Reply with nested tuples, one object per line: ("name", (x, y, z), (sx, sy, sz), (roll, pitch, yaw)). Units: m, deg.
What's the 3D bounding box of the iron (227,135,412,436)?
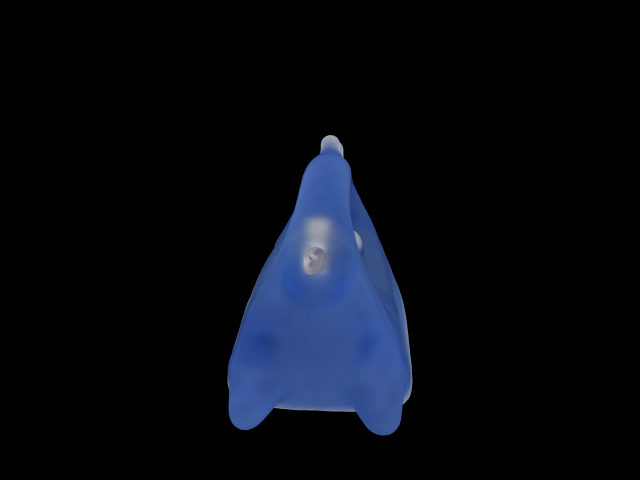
("iron", (0.004, 0.001, 0.400), (0.118, 0.141, 0.258), (1, 34, 2))
